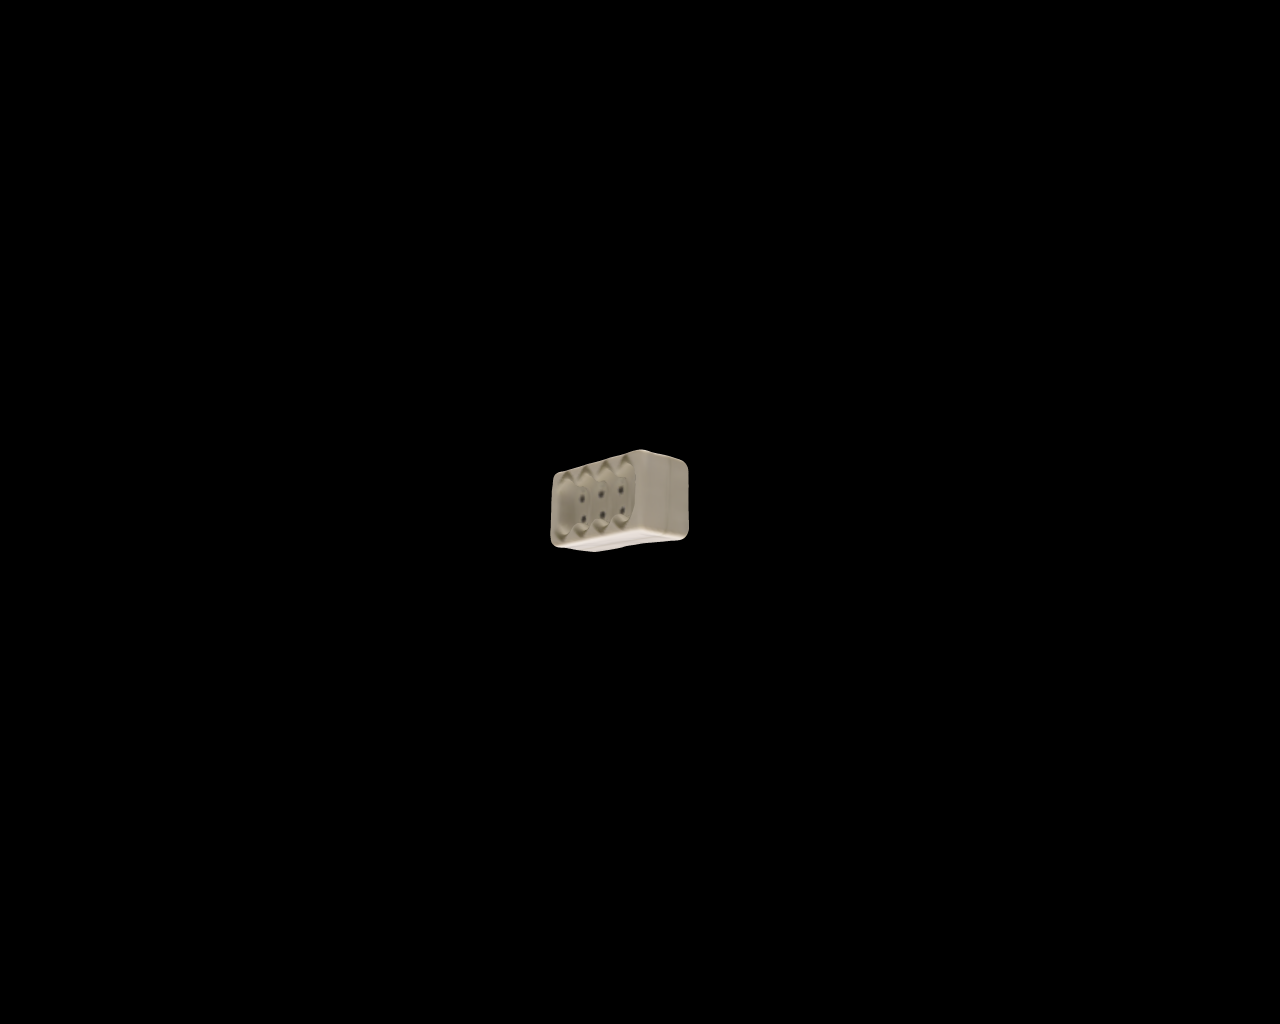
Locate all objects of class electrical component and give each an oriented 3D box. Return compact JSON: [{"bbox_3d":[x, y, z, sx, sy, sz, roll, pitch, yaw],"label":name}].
[{"bbox_3d":[0.001,-0.003,0.650,0.076,0.047,0.083,10,-14,-42],"label":"electrical component"}]
